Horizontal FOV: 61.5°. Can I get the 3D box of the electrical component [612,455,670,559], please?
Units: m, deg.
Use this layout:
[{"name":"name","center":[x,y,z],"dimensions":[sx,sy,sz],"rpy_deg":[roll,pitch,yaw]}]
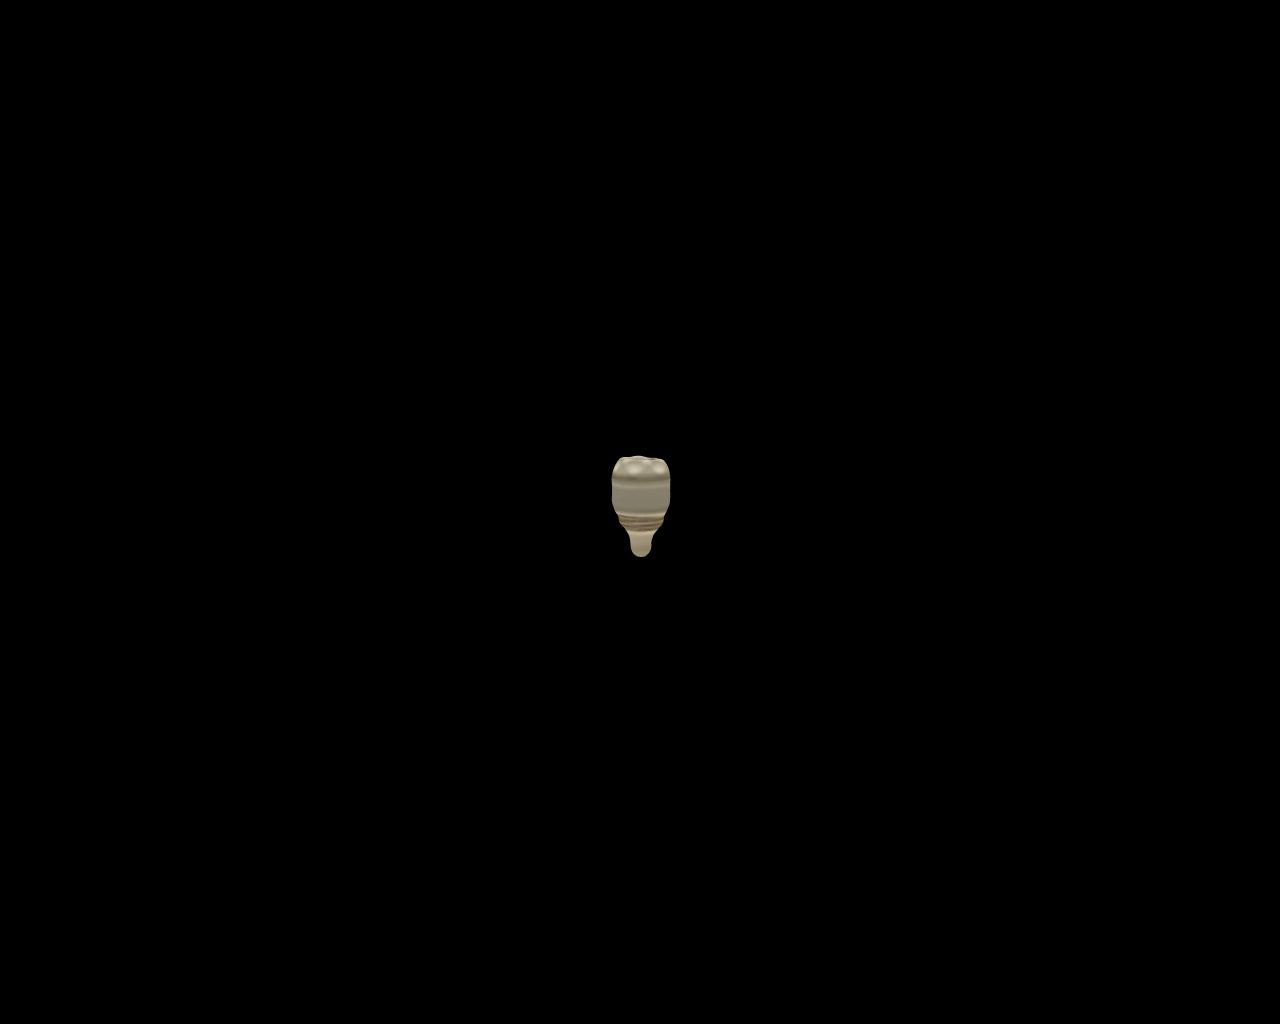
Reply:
[{"name":"electrical component","center":[0.001,-0.003,0.650],"dimensions":[0.035,0.061,0.035],"rpy_deg":[0,9,0]}]
